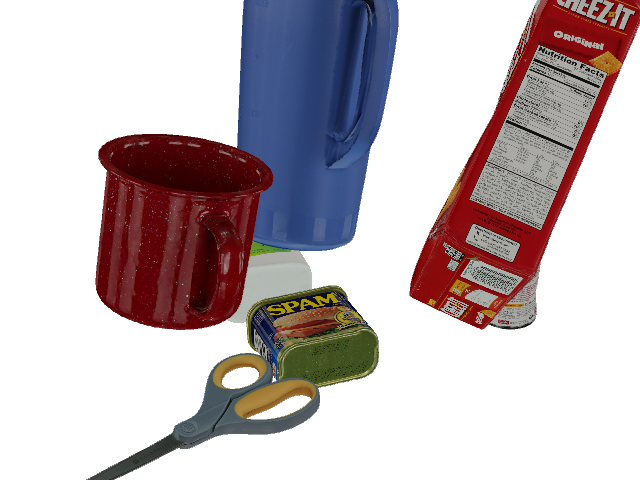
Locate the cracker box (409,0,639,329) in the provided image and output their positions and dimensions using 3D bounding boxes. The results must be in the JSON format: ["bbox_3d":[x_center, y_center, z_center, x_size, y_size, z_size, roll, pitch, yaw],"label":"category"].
[{"bbox_3d":[0.140,-0.059,0.752,0.072,0.213,0.164,24,-15,5],"label":"cracker box"}]

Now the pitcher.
[{"bbox_3d":[-0.005,-0.116,0.906,0.145,0.243,0.149,9,14,11],"label":"pitcher"}]

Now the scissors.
[{"bbox_3d":[-0.098,0.129,0.785,0.201,0.016,0.096,-12,33,-24],"label":"scissors"}]

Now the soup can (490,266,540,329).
[{"bbox_3d":[0.213,0.040,1.198,0.068,0.102,0.068,-1,29,1],"label":"soup can"}]

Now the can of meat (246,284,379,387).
[{"bbox_3d":[-0.007,0.090,0.974,0.102,0.057,0.084,-11,28,-18],"label":"can of meat"}]

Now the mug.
[{"bbox_3d":[-0.071,0.000,0.569,0.093,0.081,0.117,-4,26,-33],"label":"mug"}]

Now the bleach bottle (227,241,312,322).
[{"bbox_3d":[-0.092,-0.003,1.193,0.102,0.068,0.251,-8,30,-17],"label":"bleach bottle"}]
